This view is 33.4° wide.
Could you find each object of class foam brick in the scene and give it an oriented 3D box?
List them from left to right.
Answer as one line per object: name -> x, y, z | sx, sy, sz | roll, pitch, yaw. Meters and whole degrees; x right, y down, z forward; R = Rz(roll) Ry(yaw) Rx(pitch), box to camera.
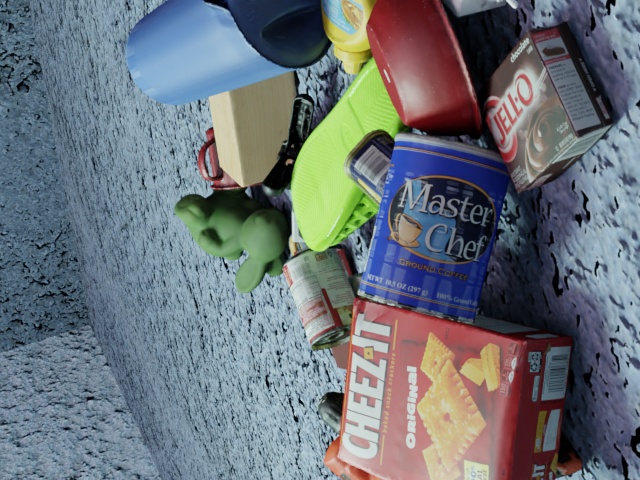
foam brick -> 0.049, 0.125, 1.292 | 0.078, 0.051, 0.053 | -5, 103, 70

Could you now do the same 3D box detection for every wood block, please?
wood block -> -0.086, -0.185, 1.331 | 0.090, 0.090, 0.206 | -138, 36, -56

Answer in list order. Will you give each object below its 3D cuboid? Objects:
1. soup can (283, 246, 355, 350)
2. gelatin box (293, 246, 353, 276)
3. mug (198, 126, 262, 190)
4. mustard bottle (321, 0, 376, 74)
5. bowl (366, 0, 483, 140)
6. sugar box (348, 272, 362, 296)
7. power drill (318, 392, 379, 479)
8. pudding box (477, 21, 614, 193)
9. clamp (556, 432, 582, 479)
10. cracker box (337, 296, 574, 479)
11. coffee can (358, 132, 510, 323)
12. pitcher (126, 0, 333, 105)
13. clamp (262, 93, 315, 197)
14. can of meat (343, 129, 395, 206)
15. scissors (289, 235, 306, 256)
soup can -> 0.004, 0.065, 1.211 | 0.069, 0.068, 0.102 | 117, 136, -63
gelatin box -> 0.008, 0.046, 1.336 | 0.089, 0.030, 0.073 | 7, 121, 60
mug -> -0.118, -0.115, 1.447 | 0.093, 0.117, 0.081 | 5, 107, 48
mustard bottle -> 0.035, -0.242, 1.010 | 0.096, 0.058, 0.192 | 49, 149, 39
bowl -> 0.080, -0.149, 0.899 | 0.162, 0.055, 0.162 | -25, -88, -89
sugar box -> 0.081, 0.120, 1.209 | 0.093, 0.048, 0.176 | -12, 96, 70
power drill -> 0.060, 0.256, 1.267 | 0.184, 0.057, 0.188 | 39, 161, 2
pudding box -> 0.167, -0.098, 0.810 | 0.090, 0.039, 0.114 | 68, 160, 13
clamp -> 0.150, 0.163, 1.002 | 0.210, 0.036, 0.164 | 11, 98, 43
cracker box -> 0.113, 0.147, 0.959 | 0.214, 0.071, 0.164 | 12, 97, 48
coffee can -> 0.097, -0.010, 0.897 | 0.103, 0.102, 0.140 | 16, 92, 67
pitcher -> -0.095, -0.217, 1.131 | 0.243, 0.144, 0.149 | -10, 127, 52
clamp -> -0.027, -0.110, 1.253 | 0.171, 0.039, 0.120 | -41, -24, -83
can of meat -> 0.082, -0.046, 1.006 | 0.102, 0.057, 0.084 | 41, -176, -44
scissors -> -0.009, 0.002, 1.393 | 0.096, 0.016, 0.202 | 62, 157, 27
